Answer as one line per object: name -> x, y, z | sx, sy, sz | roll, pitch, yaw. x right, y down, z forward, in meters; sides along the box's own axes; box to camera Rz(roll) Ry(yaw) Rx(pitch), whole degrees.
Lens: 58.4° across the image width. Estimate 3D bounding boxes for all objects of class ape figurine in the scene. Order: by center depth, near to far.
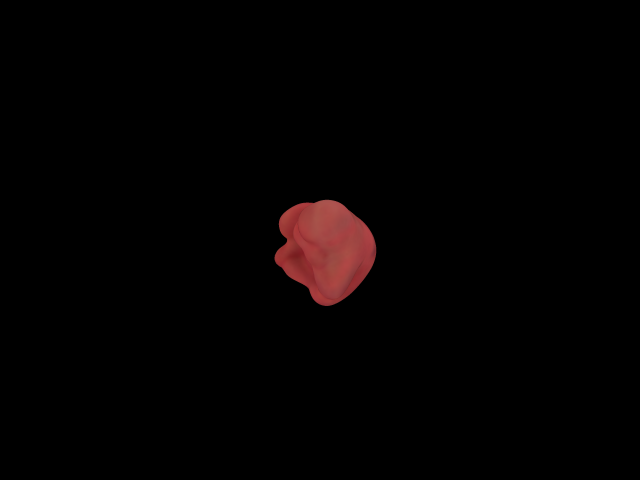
ape figurine -> 0.004, 0.001, 0.400 | 0.076, 0.092, 0.078 | -6, 63, -3
